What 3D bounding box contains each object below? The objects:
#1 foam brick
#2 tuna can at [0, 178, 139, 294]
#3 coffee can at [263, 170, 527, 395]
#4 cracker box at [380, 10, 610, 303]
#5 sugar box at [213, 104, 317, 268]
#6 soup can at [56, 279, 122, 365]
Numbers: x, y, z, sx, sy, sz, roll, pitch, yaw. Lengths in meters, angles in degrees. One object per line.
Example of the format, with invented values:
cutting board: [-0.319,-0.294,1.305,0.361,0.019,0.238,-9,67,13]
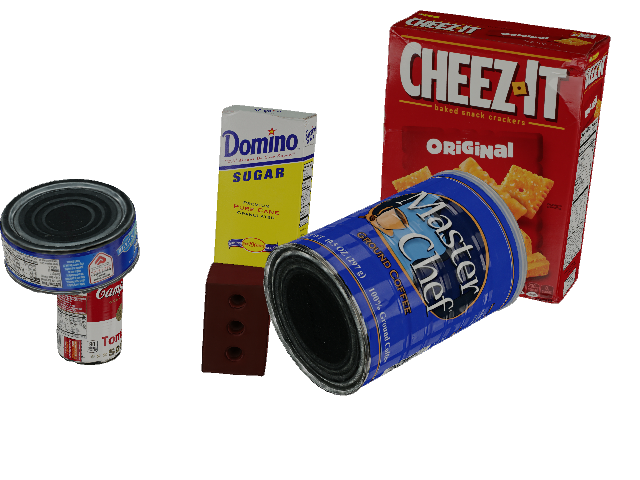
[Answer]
foam brick: [-0.067,0.063,0.866,0.053,0.078,0.051,4,15,0]
tuna can: [-0.159,-0.004,0.680,0.086,0.034,0.086,1,35,-1]
coffee can: [0.049,0.025,0.693,0.140,0.103,0.103,-25,13,-31]
cracker box: [0.136,-0.067,0.875,0.164,0.214,0.072,13,28,24]
sugar box: [-0.058,-0.046,1.095,0.093,0.176,0.048,8,16,16]
soup can: [-0.239,0.070,1.107,0.068,0.102,0.068,4,21,-2]
